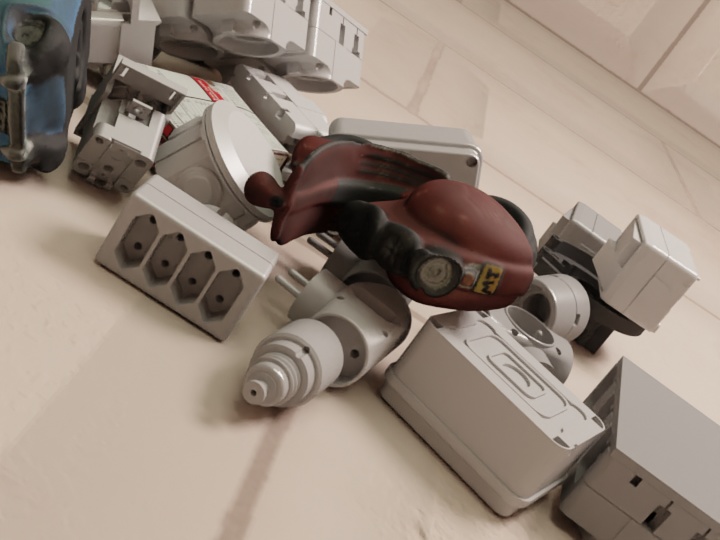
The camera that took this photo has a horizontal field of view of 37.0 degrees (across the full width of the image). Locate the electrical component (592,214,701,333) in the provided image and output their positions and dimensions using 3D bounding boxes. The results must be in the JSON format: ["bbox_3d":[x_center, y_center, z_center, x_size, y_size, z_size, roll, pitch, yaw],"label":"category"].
[{"bbox_3d":[0.234,-0.003,0.895,0.061,0.061,0.096,33,22,-3],"label":"electrical component"}]

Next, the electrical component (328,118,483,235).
[{"bbox_3d":[0.029,-0.065,0.793,0.113,0.078,0.057,5,24,-4],"label":"electrical component"}]

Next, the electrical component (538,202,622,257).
[{"bbox_3d":[0.205,-0.020,1.021,0.061,0.061,0.096,36,22,3],"label":"electrical component"}]

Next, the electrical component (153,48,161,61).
[{"bbox_3d":[-0.179,-0.192,0.851,0.046,0.040,0.040,31,22,4],"label":"electrical component"}]

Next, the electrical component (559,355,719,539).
[{"bbox_3d":[0.182,0.128,0.683,0.089,0.061,0.150,36,22,3],"label":"electrical component"}]

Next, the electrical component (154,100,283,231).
[{"bbox_3d":[-0.085,-0.060,0.668,0.080,0.051,0.080,54,21,-31],"label":"electrical component"}]

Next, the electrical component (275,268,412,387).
[{"bbox_3d":[-0.016,0.026,0.635,0.079,0.043,0.077,38,22,10],"label":"electrical component"}]

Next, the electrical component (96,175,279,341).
[{"bbox_3d":[-0.091,-0.014,0.603,0.083,0.047,0.075,33,22,-5],"label":"electrical component"}]

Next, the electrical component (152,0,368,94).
[{"bbox_3d":[-0.083,-0.190,0.857,0.105,0.060,0.186,2,-7,26],"label":"electrical component"}]

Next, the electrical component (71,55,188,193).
[{"bbox_3d":[-0.141,-0.085,0.643,0.042,0.081,0.063,24,53,-23],"label":"electrical component"}]

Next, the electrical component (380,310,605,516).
[{"bbox_3d":[0.077,0.081,0.635,0.113,0.057,0.078,44,24,21],"label":"electrical component"}]

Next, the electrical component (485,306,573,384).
[{"bbox_3d":[0.110,0.064,0.734,0.077,0.044,0.079,23,24,-27],"label":"electrical component"}]

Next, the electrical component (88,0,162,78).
[{"bbox_3d":[-0.178,-0.165,0.761,0.064,0.081,0.042,-2,36,-22],"label":"electrical component"}]

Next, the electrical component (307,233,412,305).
[{"bbox_3d":[0.000,0.000,0.710,0.079,0.043,0.077,36,22,4],"label":"electrical component"}]

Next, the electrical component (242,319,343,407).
[{"bbox_3d":[-0.038,0.052,0.554,0.040,0.040,0.078,39,22,9],"label":"electrical component"}]

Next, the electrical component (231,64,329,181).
[{"bbox_3d":[-0.064,-0.112,0.837,0.056,0.050,0.089,8,33,-49],"label":"electrical component"}]

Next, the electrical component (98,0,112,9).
[{"bbox_3d":[-0.201,-0.189,0.802,0.077,0.047,0.065,29,23,-16],"label":"electrical component"}]

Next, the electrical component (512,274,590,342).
[{"bbox_3d":[0.144,0.031,0.842,0.047,0.055,0.055,0,40,-49],"label":"electrical component"}]
